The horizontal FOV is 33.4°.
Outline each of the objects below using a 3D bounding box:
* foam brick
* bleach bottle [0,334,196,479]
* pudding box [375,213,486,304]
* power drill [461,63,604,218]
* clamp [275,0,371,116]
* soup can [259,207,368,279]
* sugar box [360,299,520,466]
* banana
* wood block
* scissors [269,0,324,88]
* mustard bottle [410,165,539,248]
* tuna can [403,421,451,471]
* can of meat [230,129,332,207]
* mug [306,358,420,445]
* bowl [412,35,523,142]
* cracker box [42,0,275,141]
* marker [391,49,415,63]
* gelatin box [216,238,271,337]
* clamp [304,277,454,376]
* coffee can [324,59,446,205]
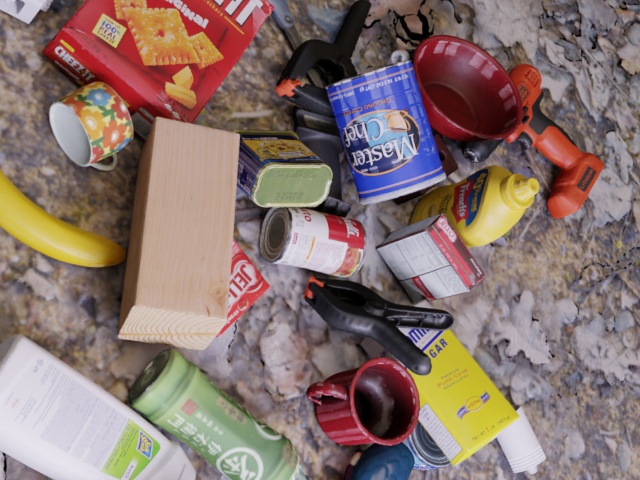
[{"bbox_3d":[0.120,-0.087,1.306,0.078,0.051,0.053,-37,98,-36],"label":"foam brick"},{"bbox_3d":[-0.211,0.197,0.997,0.250,0.068,0.102,40,59,-20],"label":"bleach bottle"},{"bbox_3d":[0.127,0.024,1.240,0.039,0.114,0.090,-39,99,-32],"label":"pudding box"},{"bbox_3d":[0.284,-0.120,1.422,0.187,0.057,0.184,47,59,-15],"label":"power drill"},{"bbox_3d":[0.023,-0.210,1.278,0.209,0.036,0.164,-14,82,-44],"label":"clamp"},{"bbox_3d":[-0.008,0.001,1.185,0.102,0.069,0.068,12,70,-30],"label":"soup can"},{"bbox_3d":[0.135,0.158,1.210,0.093,0.048,0.176,-24,68,-36],"label":"sugar box"},{"bbox_3d":[-0.276,-0.028,1.034,0.197,0.037,0.069,44,57,-16],"label":"banana"},{"bbox_3d":[-0.139,-0.006,1.061,0.090,0.090,0.206,10,62,-17],"label":"wood block"},{"bbox_3d":[-0.035,-0.279,1.282,0.201,0.016,0.096,50,54,-14],"label":"scissors"},{"bbox_3d":[0.183,-0.036,1.246,0.058,0.192,0.096,32,61,-22],"label":"mustard bottle"},{"bbox_3d":[0.125,0.221,1.230,0.086,0.034,0.086,10,71,-31],"label":"tuna can"},{"bbox_3d":[-0.048,-0.077,1.162,0.101,0.084,0.057,-3,120,-35],"label":"can of meat"},{"bbox_3d":[0.038,0.176,1.155,0.117,0.082,0.093,18,67,-29],"label":"mug"},{"bbox_3d":[0.172,-0.178,1.332,0.162,0.055,0.162,16,52,-22],"label":"bowl"},{"bbox_3d":[-0.167,-0.227,1.144,0.164,0.072,0.213,41,57,-18],"label":"cracker box"},{"bbox_3d":[0.130,-0.235,1.360,0.120,0.020,0.020,-18,86,-51],"label":"marker"},{"bbox_3d":[-0.105,0.049,1.129,0.089,0.030,0.073,-43,101,-34],"label":"gelatin box"},{"bbox_3d":[0.061,0.090,1.169,0.171,0.039,0.120,16,23,3],"label":"clamp"},{"bbox_3d":[0.074,-0.122,1.206,0.102,0.103,0.140,-22,98,-36],"label":"coffee can"}]
